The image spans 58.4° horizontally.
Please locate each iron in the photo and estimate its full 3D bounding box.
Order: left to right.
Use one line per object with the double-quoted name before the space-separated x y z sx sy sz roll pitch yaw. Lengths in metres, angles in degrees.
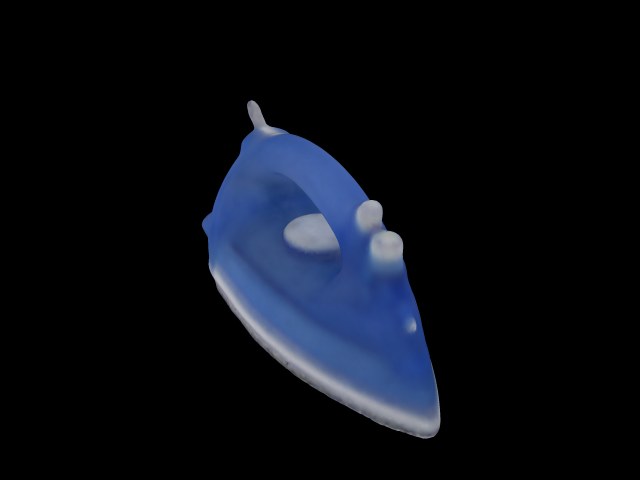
"iron" 0.004 0.001 0.400 0.119 0.141 0.257 -18 35 -26
